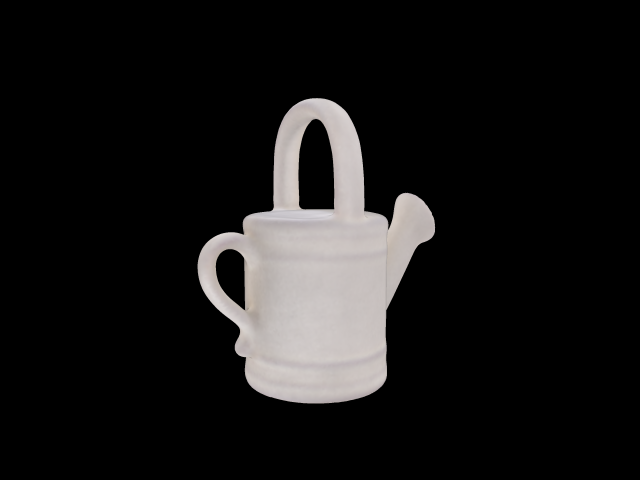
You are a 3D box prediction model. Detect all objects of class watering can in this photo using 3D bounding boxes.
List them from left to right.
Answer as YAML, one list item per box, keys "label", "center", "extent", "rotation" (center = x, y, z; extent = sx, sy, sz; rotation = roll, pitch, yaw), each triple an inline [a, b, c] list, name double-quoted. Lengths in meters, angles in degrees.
- label: "watering can"
  center: [0.002, 0.001, 0.402]
  extent: [0.100, 0.194, 0.173]
  rotation: [5, 9, 37]
